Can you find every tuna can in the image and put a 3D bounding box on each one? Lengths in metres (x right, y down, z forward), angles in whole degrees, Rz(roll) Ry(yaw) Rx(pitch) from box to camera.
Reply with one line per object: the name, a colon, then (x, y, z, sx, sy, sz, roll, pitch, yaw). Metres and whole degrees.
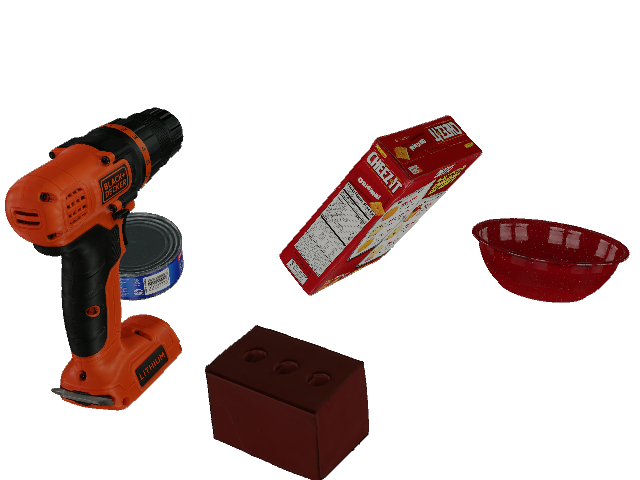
tuna can: (-0.166, 0.014, 0.963, 0.086, 0.034, 0.086, 0, 41, 0)

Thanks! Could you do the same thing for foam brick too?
foam brick: (-0.019, 0.092, 0.607, 0.078, 0.051, 0.052, 16, 33, 29)

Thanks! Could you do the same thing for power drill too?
power drill: (-0.145, 0.011, 0.764, 0.057, 0.188, 0.184, 6, 25, 23)

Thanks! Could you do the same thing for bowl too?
bowl: (0.235, 0.024, 1.113, 0.162, 0.055, 0.162, 5, 17, -2)

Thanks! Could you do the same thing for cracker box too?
cracker box: (0.067, -0.043, 1.250, 0.163, 0.072, 0.214, -24, -20, -51)
